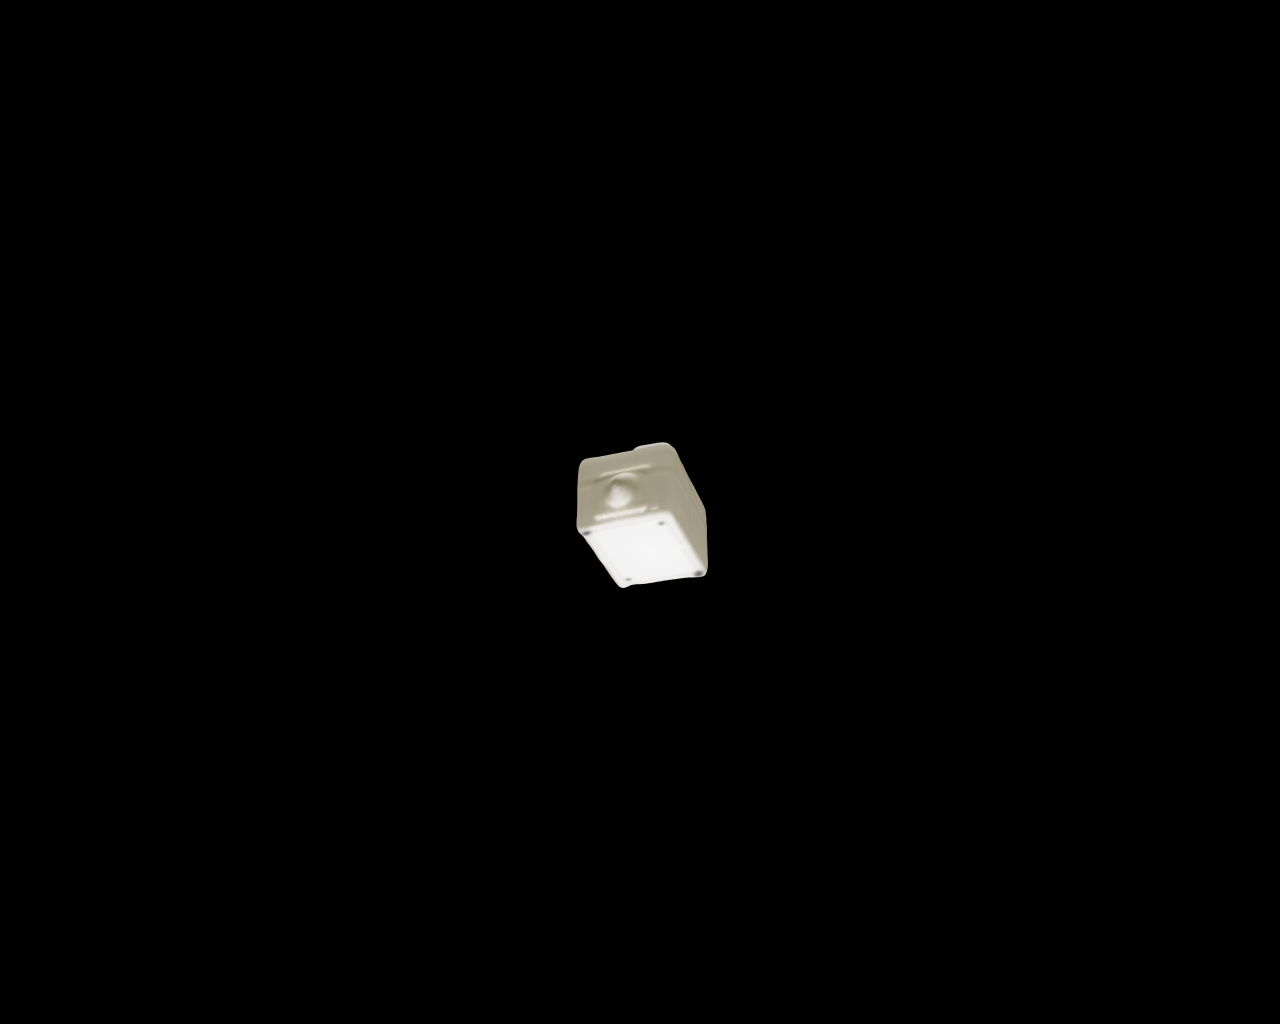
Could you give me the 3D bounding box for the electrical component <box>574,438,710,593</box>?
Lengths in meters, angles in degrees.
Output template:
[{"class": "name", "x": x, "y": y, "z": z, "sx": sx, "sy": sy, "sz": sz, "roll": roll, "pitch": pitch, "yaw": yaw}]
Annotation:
[{"class": "electrical component", "x": 0.001, "y": -0.003, "z": 0.650, "sx": 0.062, "sy": 0.061, "sz": 0.096, "roll": -10, "pitch": -34, "yaw": 15}]
